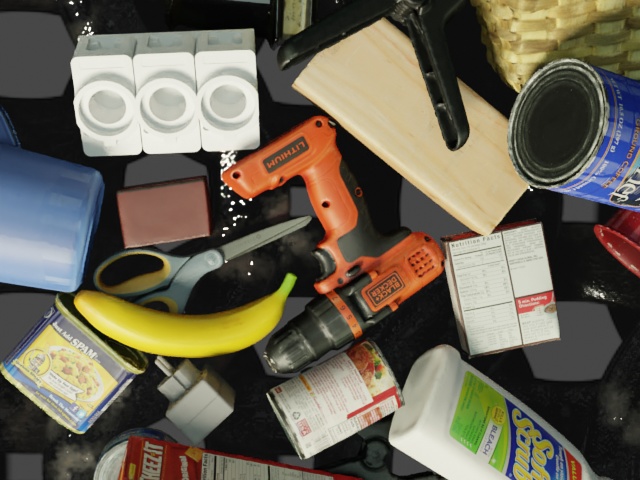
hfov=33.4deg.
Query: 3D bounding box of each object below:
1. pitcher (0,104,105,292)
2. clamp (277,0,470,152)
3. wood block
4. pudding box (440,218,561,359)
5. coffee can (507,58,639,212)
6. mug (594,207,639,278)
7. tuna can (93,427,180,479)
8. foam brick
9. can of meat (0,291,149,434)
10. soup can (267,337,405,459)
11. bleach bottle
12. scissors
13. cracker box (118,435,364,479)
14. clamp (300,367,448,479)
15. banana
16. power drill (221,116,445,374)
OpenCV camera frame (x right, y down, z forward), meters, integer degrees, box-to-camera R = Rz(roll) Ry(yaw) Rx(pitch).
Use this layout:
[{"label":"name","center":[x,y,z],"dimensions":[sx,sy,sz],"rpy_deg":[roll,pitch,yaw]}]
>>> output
[{"label":"pitcher","center":[-0.307,-0.043,0.892],"dimensions":[0.242,0.145,0.149],"rpy_deg":[12,125,-9]},{"label":"clamp","center":[0.059,-0.189,0.848],"dimensions":[0.164,0.036,0.210],"rpy_deg":[17,73,-16]},{"label":"wood block","center":[0.083,-0.104,0.918],"dimensions":[0.206,0.091,0.090],"rpy_deg":[38,93,-6]},{"label":"pudding box","center":[0.164,0.043,0.964],"dimensions":[0.090,0.039,0.113],"rpy_deg":[-11,94,0]},{"label":"coffee can","center":[0.235,-0.079,0.851],"dimensions":[0.140,0.103,0.103],"rpy_deg":[10,96,-33]},{"label":"mug","center":[0.310,-0.007,0.931],"dimensions":[0.081,0.117,0.093],"rpy_deg":[-48,130,-2]},{"label":"tuna can","center":[-0.162,0.216,0.970],"dimensions":[0.086,0.034,0.086],"rpy_deg":[0,96,-3]},{"label":"foam brick","center":[-0.134,-0.026,0.936],"dimensions":[0.078,0.053,0.051],"rpy_deg":[-9,97,-1]},{"label":"can of meat","center":[-0.218,0.109,0.945],"dimensions":[0.102,0.057,0.084],"rpy_deg":[42,95,-6]},{"label":"soup can","center":[0.013,0.137,0.924],"dimensions":[0.102,0.068,0.068],"rpy_deg":[-27,97,-8]},{"label":"bleach bottle","center":[0.187,0.199,0.965],"dimensions":[0.250,0.068,0.102],"rpy_deg":[32,59,-14]},{"label":"scissors","center":[-0.102,0.037,0.963],"dimensions":[0.201,0.016,0.096],"rpy_deg":[-7,99,-3]},{"label":"cracker box","center":[-0.081,0.273,0.931],"dimensions":[0.213,0.072,0.164],"rpy_deg":[13,115,-10]},{"label":"clamp","center":[0.044,0.183,0.975],"dimensions":[0.171,0.039,0.120],"rpy_deg":[7,93,-8]},{"label":"banana","center":[-0.115,0.070,0.942],"dimensions":[0.197,0.037,0.069],"rpy_deg":[-5,89,-18]},{"label":"power drill","center":[-0.006,0.001,0.931],"dimensions":[0.184,0.057,0.187],"rpy_deg":[-34,100,-12]}]
